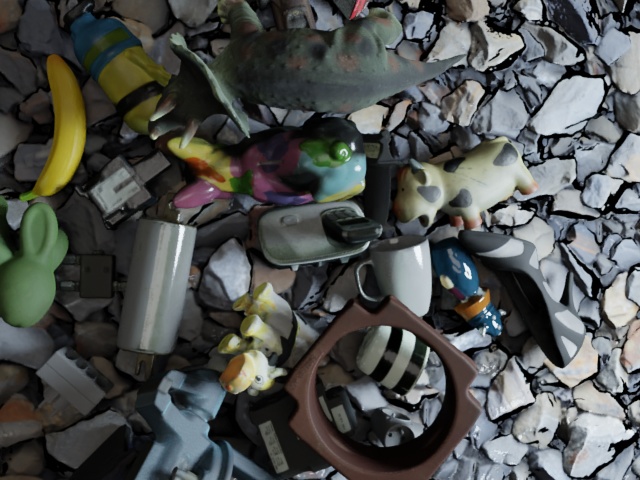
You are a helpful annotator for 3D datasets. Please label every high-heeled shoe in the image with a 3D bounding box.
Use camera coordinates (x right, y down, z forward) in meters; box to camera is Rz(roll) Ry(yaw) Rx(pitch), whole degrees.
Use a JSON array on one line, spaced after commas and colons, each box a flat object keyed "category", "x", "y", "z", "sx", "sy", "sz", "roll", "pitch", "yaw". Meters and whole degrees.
[{"category": "high-heeled shoe", "x": 0.277, "y": 0.083, "z": 0.755, "sx": 0.248, "sy": 0.086, "sz": 0.145, "roll": 20, "pitch": 77, "yaw": -19}]

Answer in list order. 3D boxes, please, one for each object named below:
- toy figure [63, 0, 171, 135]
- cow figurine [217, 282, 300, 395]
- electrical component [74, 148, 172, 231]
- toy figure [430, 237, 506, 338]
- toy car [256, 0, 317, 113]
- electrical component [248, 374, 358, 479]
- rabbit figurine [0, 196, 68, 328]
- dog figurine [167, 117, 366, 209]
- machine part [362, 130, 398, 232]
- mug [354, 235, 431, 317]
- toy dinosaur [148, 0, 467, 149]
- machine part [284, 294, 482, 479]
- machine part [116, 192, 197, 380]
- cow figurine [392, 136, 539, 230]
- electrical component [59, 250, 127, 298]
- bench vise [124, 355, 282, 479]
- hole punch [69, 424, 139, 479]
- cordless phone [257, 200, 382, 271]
[{"category": "toy figure", "x": -0.254, "y": -0.217, "z": 0.693, "sx": 0.089, "sy": 0.082, "sz": 0.180, "roll": -44, "pitch": 100, "yaw": 5}, {"category": "cow figurine", "x": -0.072, "y": 0.138, "z": 0.678, "sx": 0.068, "sy": 0.167, "sz": 0.098, "roll": -34, "pitch": 115, "yaw": 26}, {"category": "electrical component", "x": -0.251, "y": -0.075, "z": 0.707, "sx": 0.119, "sy": 0.048, "sz": 0.075, "roll": -41, "pitch": 96, "yaw": -7}, {"category": "toy figure", "x": 0.212, "y": 0.070, "z": 0.768, "sx": 0.064, "sy": 0.058, "sz": 0.154, "roll": -29, "pitch": 98, "yaw": -1}, {"category": "toy car", "x": -0.029, "y": -0.279, "z": 0.740, "sx": 0.089, "sy": 0.053, "sz": 0.202, "roll": -14, "pitch": 91, "yaw": -11}, {"category": "electrical component", "x": -0.018, "y": 0.253, "z": 0.733, "sx": 0.134, "sy": 0.058, "sz": 0.114, "roll": -19, "pitch": 94, "yaw": -8}, {"category": "rabbit figurine", "x": -0.384, "y": 0.030, "z": 0.656, "sx": 0.170, "sy": 0.121, "sz": 0.159, "roll": 38, "pitch": 63, "yaw": 8}, {"category": "dog figurine", "x": -0.074, "y": -0.092, "z": 0.674, "sx": 0.219, "sy": 0.192, "sz": 0.108, "roll": -8, "pitch": 97, "yaw": -23}, {"category": "machine part", "x": 0.075, "y": -0.080, "z": 0.746, "sx": 0.039, "sy": 0.084, "sz": 0.138, "roll": -8, "pitch": 100, "yaw": -31}, {"category": "mug", "x": 0.106, "y": 0.057, "z": 0.742, "sx": 0.110, "sy": 0.081, "sz": 0.107, "roll": -16, "pitch": 101, "yaw": -13}, {"category": "toy dinosaur", "x": -0.009, "y": -0.192, "z": 0.617, "sx": 0.405, "sy": 0.131, "sz": 0.192, "roll": -2, "pitch": 46, "yaw": 0}, {"category": "machine part", "x": 0.074, "y": 0.183, "z": 0.656, "sx": 0.201, "sy": 0.087, "sz": 0.201, "roll": 39, "pitch": 94, "yaw": 5}, {"category": "machine part", "x": -0.212, "y": 0.058, "z": 0.698, "sx": 0.079, "sy": 0.079, "sz": 0.243, "roll": 9, "pitch": 89, "yaw": -8}, {"category": "cow figurine", "x": 0.190, "y": -0.081, "z": 0.752, "sx": 0.195, "sy": 0.085, "sz": 0.127, "roll": -29, "pitch": 100, "yaw": -5}, {"category": "electrical component", "x": -0.295, "y": 0.045, "z": 0.713, "sx": 0.094, "sy": 0.021, "sz": 0.063, "roll": 3, "pitch": 89, "yaw": -8}, {"category": "bench vise", "x": -0.125, "y": 0.266, "z": 0.645, "sx": 0.240, "sy": 0.129, "sz": 0.224, "roll": 40, "pitch": 39, "yaw": -21}, {"category": "hole punch", "x": -0.257, "y": 0.315, "z": 0.675, "sx": 0.142, "sy": 0.116, "sz": 0.092, "roll": -41, "pitch": 103, "yaw": -6}, {"category": "cordless phone", "x": -0.002, "y": -0.002, "z": 0.674, "sx": 0.147, "sy": 0.184, "sz": 0.088, "roll": -8, "pitch": 95, "yaw": -8}]
